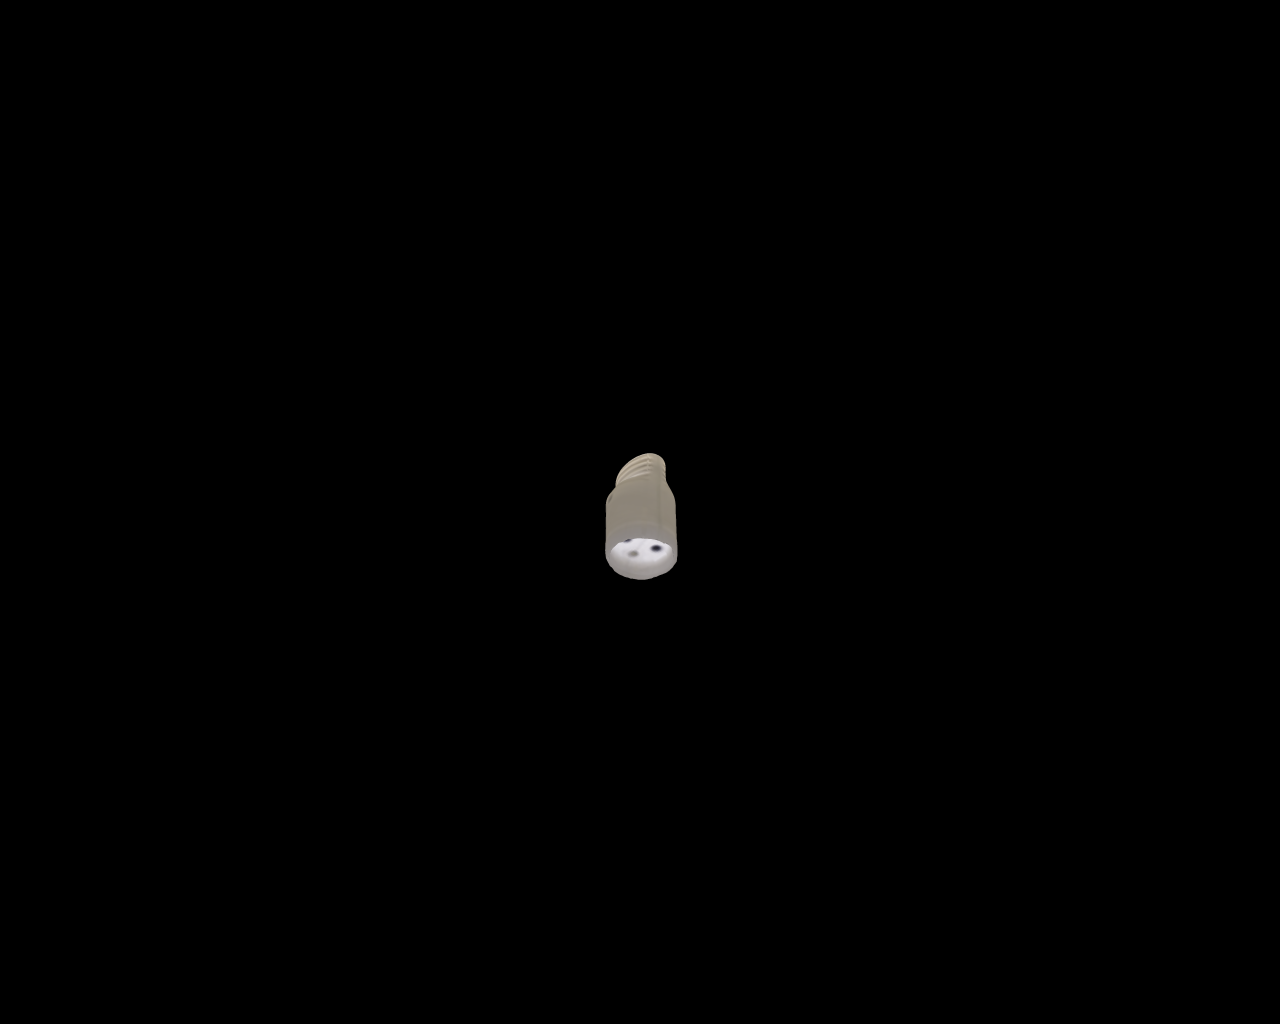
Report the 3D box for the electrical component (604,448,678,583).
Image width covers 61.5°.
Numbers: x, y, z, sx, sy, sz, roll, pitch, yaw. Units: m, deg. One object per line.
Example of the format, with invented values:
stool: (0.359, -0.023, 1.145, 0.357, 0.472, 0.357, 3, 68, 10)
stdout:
electrical component: (0.001, -0.003, 0.650, 0.043, 0.081, 0.043, 0, -40, 0)
